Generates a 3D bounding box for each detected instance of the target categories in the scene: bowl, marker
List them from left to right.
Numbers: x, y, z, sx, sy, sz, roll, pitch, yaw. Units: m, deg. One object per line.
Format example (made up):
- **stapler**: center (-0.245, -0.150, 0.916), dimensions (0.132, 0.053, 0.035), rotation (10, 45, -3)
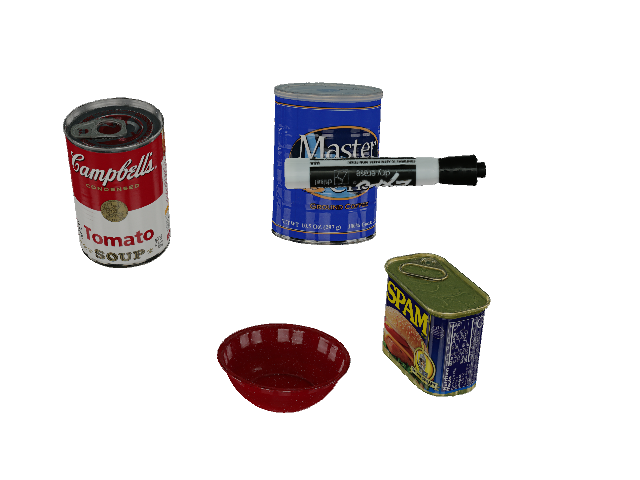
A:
- **bowl**: center (-0.045, 0.162, 1.301), dimensions (0.162, 0.055, 0.162), rotation (3, 24, -1)
- **marker**: center (0.039, -0.042, 0.646), dimensions (0.121, 0.020, 0.020), rotation (-1, 0, 3)

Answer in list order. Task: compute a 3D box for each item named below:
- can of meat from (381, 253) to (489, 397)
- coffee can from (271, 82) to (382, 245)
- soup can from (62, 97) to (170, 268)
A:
- **can of meat**: center (0.093, 0.070, 0.892), dimensions (0.057, 0.084, 0.102), rotation (-10, 29, -23)
- **coffee can**: center (0.005, -0.076, 1.021), dimensions (0.103, 0.140, 0.103), rotation (2, 14, -1)
- **soup can**: center (-0.142, -0.040, 0.753), dimensions (0.068, 0.102, 0.068), rotation (1, 37, -1)
